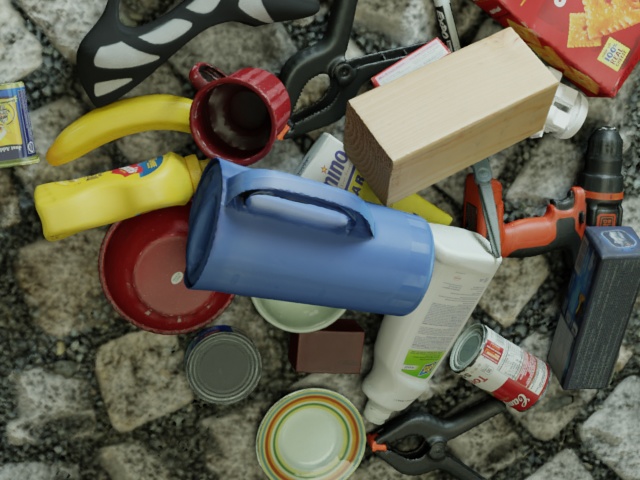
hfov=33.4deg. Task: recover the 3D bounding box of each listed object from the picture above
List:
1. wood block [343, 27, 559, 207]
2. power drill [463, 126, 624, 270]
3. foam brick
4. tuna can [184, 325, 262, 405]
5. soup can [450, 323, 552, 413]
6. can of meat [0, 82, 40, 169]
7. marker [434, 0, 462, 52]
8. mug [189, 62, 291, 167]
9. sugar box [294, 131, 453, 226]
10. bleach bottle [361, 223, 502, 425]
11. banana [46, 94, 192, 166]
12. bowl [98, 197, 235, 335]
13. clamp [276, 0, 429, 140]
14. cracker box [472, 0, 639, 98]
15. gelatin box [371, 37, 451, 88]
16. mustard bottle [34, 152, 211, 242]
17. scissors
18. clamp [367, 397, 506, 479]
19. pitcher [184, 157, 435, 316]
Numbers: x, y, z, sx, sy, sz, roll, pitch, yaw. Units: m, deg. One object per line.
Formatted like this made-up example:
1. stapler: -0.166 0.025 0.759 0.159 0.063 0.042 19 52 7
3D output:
1. wood block: 0.136 -0.131 1.133 0.205 0.090 0.091 -27 63 -17
2. power drill: 0.263 -0.041 1.238 0.187 0.057 0.184 -1 102 -12
3. foam brick: 0.006 0.121 1.218 0.078 0.051 0.053 4 101 -13
4. tuna can: -0.110 0.140 1.205 0.086 0.034 0.086 -3 102 -12
5. soup can: 0.213 0.151 1.261 0.102 0.068 0.068 32 93 -16
6. can of meat: -0.345 -0.114 1.089 0.102 0.057 0.084 -9 101 -11
7. marker: 0.141 -0.244 1.190 0.020 0.020 0.121 -18 105 -9
8. mug: -0.087 -0.139 1.104 0.117 0.081 0.093 41 115 -3
9. sugar box: 0.052 -0.036 1.199 0.176 0.048 0.093 32 93 -18
10. bleach bottle: 0.106 0.104 1.205 0.102 0.068 0.251 9 118 -34
11. banana: -0.192 -0.119 1.132 0.197 0.037 0.069 -5 102 -12
12. bowl: -0.159 0.033 1.162 0.162 0.055 0.162 -3 102 -12
13. clamp: 0.029 -0.186 1.159 0.164 0.036 0.210 32 102 -35
14. cracker box: 0.283 -0.285 1.183 0.213 0.072 0.164 36 89 -17
15. gelatin box: 0.103 -0.170 1.169 0.089 0.073 0.030 -33 64 -4
16. mustard bottle: -0.197 -0.051 1.114 0.191 0.096 0.058 -15 103 -9
17. scissors: 0.162 -0.080 1.183 0.096 0.016 0.201 9 68 0
18. clamp: 0.142 0.255 1.284 0.171 0.039 0.120 -5 97 -8
19. pitcher: -0.007 0.001 1.074 0.242 0.149 0.145 12 103 -18
